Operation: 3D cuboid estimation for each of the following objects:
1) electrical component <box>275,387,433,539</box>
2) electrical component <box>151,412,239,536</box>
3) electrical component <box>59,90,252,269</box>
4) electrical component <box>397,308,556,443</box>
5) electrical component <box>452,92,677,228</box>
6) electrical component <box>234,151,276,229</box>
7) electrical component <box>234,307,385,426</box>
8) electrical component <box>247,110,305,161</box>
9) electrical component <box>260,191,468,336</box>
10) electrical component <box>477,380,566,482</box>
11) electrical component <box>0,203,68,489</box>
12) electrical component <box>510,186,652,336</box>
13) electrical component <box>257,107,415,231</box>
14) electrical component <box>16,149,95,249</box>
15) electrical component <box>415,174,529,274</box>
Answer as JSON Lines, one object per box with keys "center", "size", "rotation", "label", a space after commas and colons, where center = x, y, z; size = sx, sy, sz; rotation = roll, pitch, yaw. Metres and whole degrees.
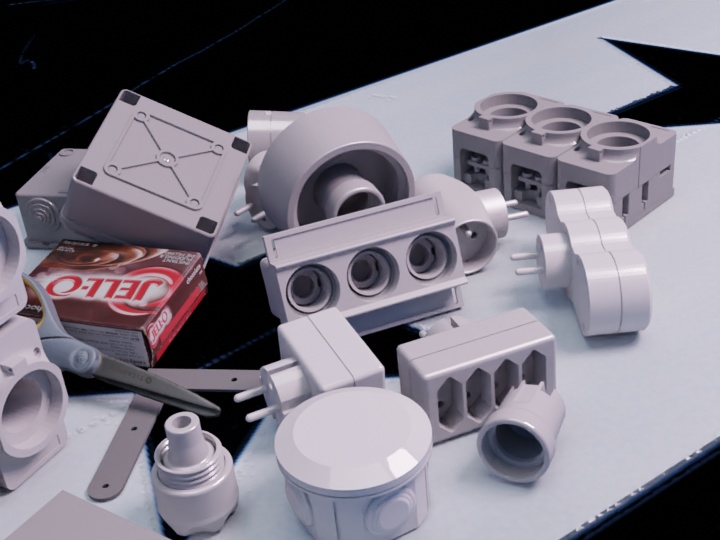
{"center": [-0.002, 0.101, 0.556], "size": [0.080, 0.051, 0.080], "rotation": [-4, 31, 3], "label": "electrical component"}
{"center": [-0.087, 0.103, 0.557], "size": [0.043, 0.062, 0.043], "rotation": [-4, 31, 3], "label": "electrical component"}
{"center": [-0.147, -0.064, 0.789], "size": [0.109, 0.056, 0.108], "rotation": [23, 47, -8], "label": "electrical component"}
{"center": [0.060, 0.052, 0.631], "size": [0.083, 0.047, 0.075], "rotation": [-16, 30, -16], "label": "electrical component"}
{"center": [0.156, -0.089, 0.832], "size": [0.150, 0.061, 0.089], "rotation": [23, 42, 39], "label": "electrical component"}
{"center": [-0.062, -0.057, 0.834], "size": [0.077, 0.044, 0.079], "rotation": [21, 41, 37], "label": "electrical component"}
{"center": [-0.033, 0.067, 0.616], "size": [0.077, 0.047, 0.065], "rotation": [-18, 38, -19], "label": "electrical component"}
{"center": [-0.069, -0.108, 0.911], "size": [0.047, 0.055, 0.055], "rotation": [-1, 31, 0], "label": "electrical component"}
{"center": [0.000, 0.000, 0.709], "size": [0.121, 0.078, 0.063], "rotation": [-15, 11, -15], "label": "electrical component"}
{"center": [0.089, 0.085, 0.580], "size": [0.040, 0.040, 0.046], "rotation": [8, 28, 22], "label": "electrical component"}
{"center": [-0.223, 0.043, 0.558], "size": [0.060, 0.186, 0.105], "rotation": [12, 36, 27], "label": "electrical component"}
{"center": [0.137, -0.007, 0.709], "size": [0.074, 0.052, 0.138], "rotation": [-6, 31, 0], "label": "electrical component"}
{"center": [-0.012, -0.055, 0.766], "size": [0.108, 0.108, 0.060], "rotation": [-17, 39, -17], "label": "electrical component"}
{"center": [-0.214, -0.058, 0.858], "size": [0.100, 0.048, 0.099], "rotation": [3, 32, 14], "label": "electrical component"}
{"center": [0.081, -0.037, 0.777], "size": [0.079, 0.044, 0.077], "rotation": [-12, 33, -13], "label": "electrical component"}
